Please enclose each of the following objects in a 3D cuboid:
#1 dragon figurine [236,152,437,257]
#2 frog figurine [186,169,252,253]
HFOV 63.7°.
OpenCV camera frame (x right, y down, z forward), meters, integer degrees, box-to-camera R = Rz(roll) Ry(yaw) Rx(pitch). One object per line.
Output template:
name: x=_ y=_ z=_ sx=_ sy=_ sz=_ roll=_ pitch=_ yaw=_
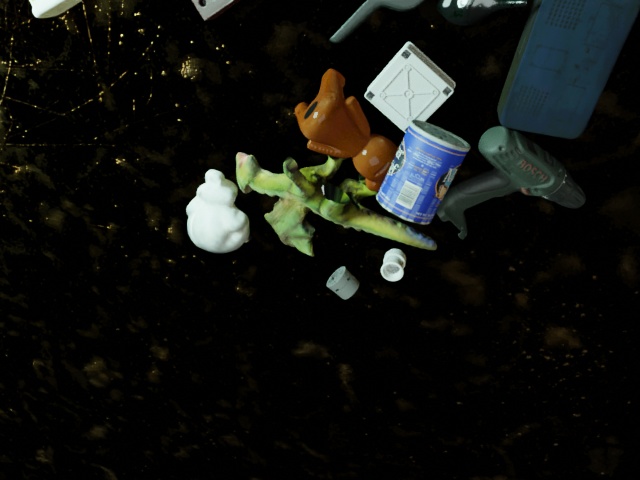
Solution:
dragon figurine: x=0.003 y=-0.051 z=1.014 sx=0.409 sy=0.125 sz=0.238 roll=38 pitch=140 yaw=-4
frog figurine: x=-0.206 y=-0.055 z=1.045 sx=0.138 sy=0.125 sz=0.155 roll=28 pitch=137 yaw=23
